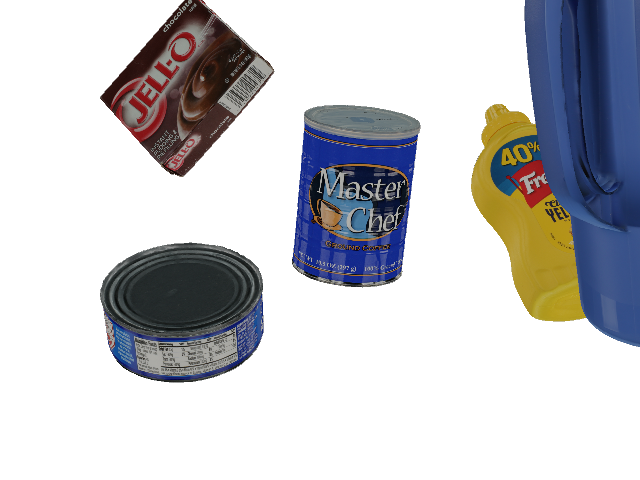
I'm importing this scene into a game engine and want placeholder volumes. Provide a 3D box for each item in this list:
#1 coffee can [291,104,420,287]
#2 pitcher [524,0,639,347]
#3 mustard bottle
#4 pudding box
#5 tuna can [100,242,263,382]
[{"bbox_3d":[0.031,-0.042,0.956,0.103,0.140,0.103,5,19,-2],"label":"coffee can"},{"bbox_3d":[0.181,-0.064,0.565,0.149,0.243,0.145,-6,22,6],"label":"pitcher"},{"bbox_3d":[0.168,-0.032,0.809,0.096,0.192,0.058,-11,-37,-13],"label":"mustard bottle"},{"bbox_3d":[-0.103,-0.120,0.822,0.090,0.113,0.039,46,5,28],"label":"pudding box"},{"bbox_3d":[-0.073,0.038,0.571,0.086,0.034,0.086,-1,32,0],"label":"tuna can"}]
